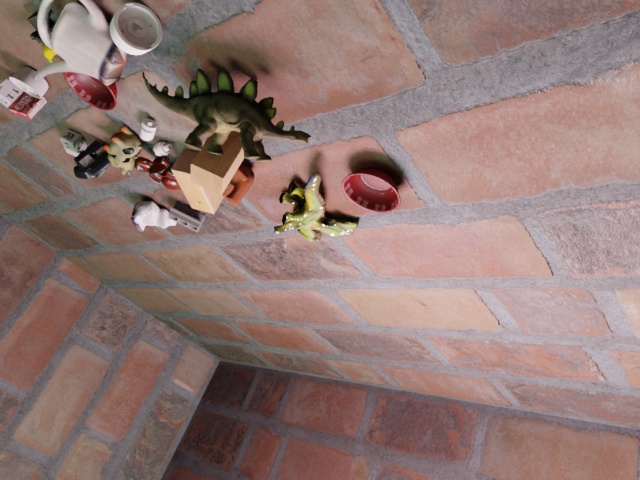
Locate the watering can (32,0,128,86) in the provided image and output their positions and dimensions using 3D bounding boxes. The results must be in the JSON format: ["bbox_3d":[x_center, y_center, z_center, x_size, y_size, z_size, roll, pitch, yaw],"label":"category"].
[{"bbox_3d":[-0.605,-0.472,1.296,0.223,0.106,0.341,33,137,-15],"label":"watering can"}]

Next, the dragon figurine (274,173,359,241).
[{"bbox_3d":[0.005,-0.078,1.556,0.242,0.124,0.405,15,158,-21],"label":"dragon figurine"}]

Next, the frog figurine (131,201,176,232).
[{"bbox_3d":[-0.649,-0.101,2.031,0.160,0.125,0.134,-13,139,-6],"label":"frog figurine"}]
